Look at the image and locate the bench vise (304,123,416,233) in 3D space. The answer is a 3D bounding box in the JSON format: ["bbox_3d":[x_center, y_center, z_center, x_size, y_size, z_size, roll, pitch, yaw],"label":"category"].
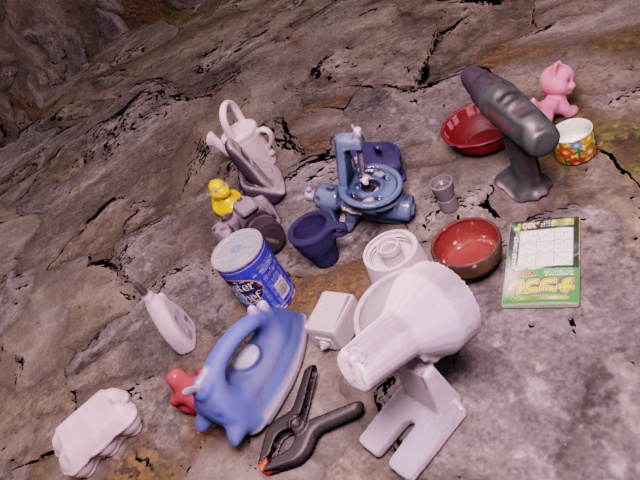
[{"bbox_3d":[0.053,-0.103,1.062,0.207,0.220,0.121,-17,39,17],"label":"bench vise"}]

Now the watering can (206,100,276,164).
[{"bbox_3d":[-0.202,-0.255,1.426,0.172,0.195,0.100,-23,38,9],"label":"watering can"}]

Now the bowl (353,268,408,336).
[{"bbox_3d":[0.139,0.125,0.864,0.167,0.075,0.167,-18,39,15],"label":"bowl"}]

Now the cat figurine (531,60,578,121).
[{"bbox_3d":[0.442,-0.281,1.094,0.128,0.118,0.067,-43,39,-16],"label":"cat figurine"}]

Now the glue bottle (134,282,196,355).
[{"bbox_3d":[-0.287,0.134,1.053,0.037,0.174,0.078,-24,37,7],"label":"glue bottle"}]

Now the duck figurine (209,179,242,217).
[{"bbox_3d":[-0.236,-0.110,1.372,0.077,0.086,0.104,-42,39,-15],"label":"duck figurine"}]

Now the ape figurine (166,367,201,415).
[{"bbox_3d":[-0.220,0.244,0.950,0.078,0.092,0.076,-36,38,-8],"label":"ape figurine"}]

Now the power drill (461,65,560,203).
[{"bbox_3d":[0.324,-0.176,0.975,0.075,0.209,0.229,-30,37,0],"label":"power drill"}]

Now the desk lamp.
[{"bbox_3d":[0.115,0.160,0.723,0.203,0.214,0.117,-46,40,-20],"label":"desk lamp"}]

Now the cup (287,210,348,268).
[{"bbox_3d":[0.010,0.004,1.071,0.117,0.095,0.092,-7,43,27],"label":"cup"}]

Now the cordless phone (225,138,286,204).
[{"bbox_3d":[-0.158,-0.174,1.311,0.094,0.185,0.147,-27,37,5],"label":"cordless phone"}]

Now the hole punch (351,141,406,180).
[{"bbox_3d":[0.120,-0.167,1.197,0.101,0.091,0.108,-22,38,10],"label":"hole punch"}]

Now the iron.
[{"bbox_3d":[-0.113,0.182,0.909,0.118,0.142,0.259,5,49,37],"label":"iron"}]

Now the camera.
[{"bbox_3d":[-0.143,-0.023,1.198,0.143,0.101,0.136,-37,38,-9],"label":"camera"}]

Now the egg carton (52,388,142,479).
[{"bbox_3d":[-0.381,0.327,0.980,0.150,0.070,0.107,-43,39,-16],"label":"egg carton"}]
